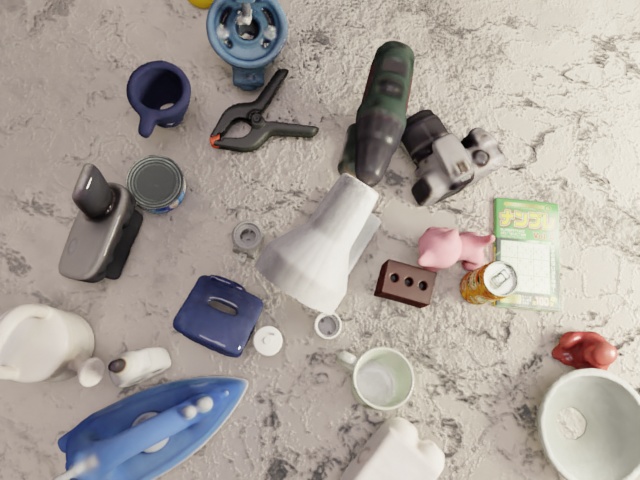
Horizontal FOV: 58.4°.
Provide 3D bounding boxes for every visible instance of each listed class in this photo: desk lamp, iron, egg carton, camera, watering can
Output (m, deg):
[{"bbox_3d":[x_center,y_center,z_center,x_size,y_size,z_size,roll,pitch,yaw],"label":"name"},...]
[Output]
[{"bbox_3d":[0.007,0.003,0.784,0.118,0.213,0.203,32,76,2],"label":"desk lamp"},{"bbox_3d":[-0.213,0.245,0.744,0.258,0.141,0.118,-27,81,-11],"label":"iron"},{"bbox_3d":[0.096,0.328,0.794,0.107,0.069,0.150,39,77,4],"label":"egg carton"},{"bbox_3d":[0.197,-0.143,0.894,0.143,0.100,0.137,-27,81,-11],"label":"camera"},{"bbox_3d":[-0.356,0.132,0.727,0.173,0.194,0.101,4,77,-5],"label":"watering can"}]

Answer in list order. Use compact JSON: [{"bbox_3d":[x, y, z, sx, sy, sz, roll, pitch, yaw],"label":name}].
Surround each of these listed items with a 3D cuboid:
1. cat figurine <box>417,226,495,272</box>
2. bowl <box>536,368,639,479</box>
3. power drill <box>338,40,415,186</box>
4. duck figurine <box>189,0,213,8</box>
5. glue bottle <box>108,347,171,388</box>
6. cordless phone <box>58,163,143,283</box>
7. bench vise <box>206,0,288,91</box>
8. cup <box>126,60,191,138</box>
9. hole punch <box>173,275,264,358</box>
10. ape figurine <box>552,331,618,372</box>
[{"bbox_3d":[0.196,0.010,0.851,0.128,0.117,0.067,-7,78,-7],"label":"cat figurine"},{"bbox_3d":[0.384,0.272,0.834,0.167,0.074,0.167,1,77,-6],"label":"bowl"},{"bbox_3d":[0.080,-0.157,0.830,0.075,0.208,0.230,14,76,-2],"label":"power drill"},{"bbox_3d":[-0.181,-0.443,0.930,0.077,0.086,0.105,32,76,2],"label":"duck figurine"},{"bbox_3d":[-0.244,0.163,0.743,0.078,0.173,0.037,-23,80,-10],"label":"glue bottle"},{"bbox_3d":[-0.314,-0.022,0.771,0.094,0.185,0.148,14,76,-2],"label":"cordless phone"},{"bbox_3d":[-0.120,-0.357,0.848,0.121,0.219,0.207,-18,80,-9],"label":"bench vise"},{"bbox_3d":[-0.240,-0.196,0.864,0.091,0.095,0.118,15,76,-2],"label":"cup"},{"bbox_3d":[-0.142,0.104,0.809,0.108,0.091,0.101,23,76,0],"label":"hole punch"},{"bbox_3d":[0.403,0.168,0.851,0.076,0.092,0.078,-21,80,-10],"label":"ape figurine"}]
